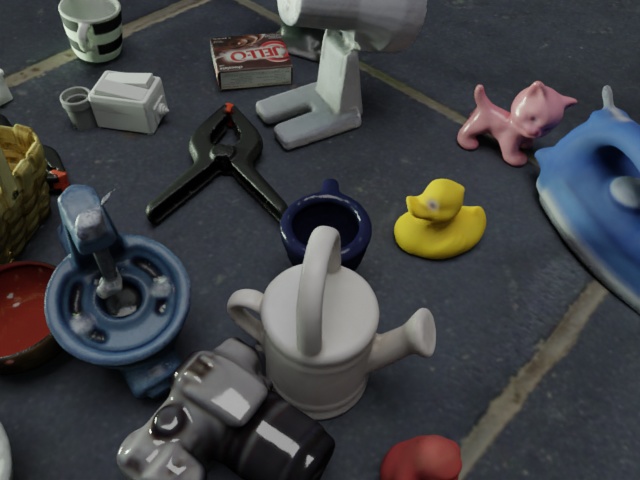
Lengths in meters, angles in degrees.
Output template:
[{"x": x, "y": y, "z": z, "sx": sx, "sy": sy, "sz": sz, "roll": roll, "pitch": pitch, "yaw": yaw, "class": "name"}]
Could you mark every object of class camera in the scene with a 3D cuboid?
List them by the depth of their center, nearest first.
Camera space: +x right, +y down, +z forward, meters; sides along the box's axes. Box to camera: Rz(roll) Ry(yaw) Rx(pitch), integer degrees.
[{"x": -0.067, "y": 0.163, "z": 0.465, "sx": 0.136, "sy": 0.101, "sz": 0.143, "roll": 27, "pitch": 54, "yaw": 19, "class": "camera"}]

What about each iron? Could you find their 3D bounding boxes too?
[{"x": 0.346, "y": -0.044, "z": 0.627, "sx": 0.119, "sy": 0.141, "sz": 0.258, "roll": -10, "pitch": 51, "yaw": -10, "class": "iron"}]

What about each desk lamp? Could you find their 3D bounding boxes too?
[{"x": 0.023, "y": -0.248, "z": 0.737, "sx": 0.203, "sy": 0.214, "sz": 0.117, "roll": -24, "pitch": 55, "yaw": -20, "class": "desk lamp"}]

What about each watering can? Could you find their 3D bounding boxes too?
[{"x": 0.008, "y": 0.067, "z": 0.487, "sx": 0.173, "sy": 0.194, "sz": 0.101, "roll": -5, "pitch": 51, "yaw": -6, "class": "watering can"}]

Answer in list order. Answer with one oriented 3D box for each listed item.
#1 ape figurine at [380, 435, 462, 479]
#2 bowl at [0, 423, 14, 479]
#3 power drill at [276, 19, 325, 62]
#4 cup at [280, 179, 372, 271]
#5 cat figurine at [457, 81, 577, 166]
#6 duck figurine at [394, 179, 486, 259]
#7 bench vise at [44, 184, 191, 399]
[{"x": 0.087, "y": 0.187, "z": 0.457, "sx": 0.078, "sy": 0.092, "sz": 0.076, "roll": -35, "pitch": 59, "yaw": -27, "class": "ape figurine"}, {"x": -0.311, "y": 0.207, "z": 0.436, "sx": 0.167, "sy": 0.075, "sz": 0.167, "roll": 1, "pitch": 50, "yaw": -1, "class": "bowl"}, {"x": -0.009, "y": -0.378, "z": 0.847, "sx": 0.229, "sy": 0.208, "sz": 0.076, "roll": 20, "pitch": 52, "yaw": 14, "class": "power drill"}, {"x": 0.006, "y": 0.002, "z": 0.605, "sx": 0.091, "sy": 0.095, "sz": 0.117, "roll": 4, "pitch": 50, "yaw": 1, "class": "cup"}, {"x": 0.254, "y": -0.164, "z": 0.739, "sx": 0.127, "sy": 0.118, "sz": 0.067, "roll": 21, "pitch": 53, "yaw": 15, "class": "cat figurine"}, {"x": 0.139, "y": -0.031, "z": 0.645, "sx": 0.104, "sy": 0.086, "sz": 0.077, "roll": -4, "pitch": 51, "yaw": -6, "class": "duck figurine"}, {"x": -0.202, "y": 0.020, "z": 0.501, "sx": 0.207, "sy": 0.220, "sz": 0.122, "roll": 33, "pitch": 57, "yaw": 23, "class": "bench vise"}]
